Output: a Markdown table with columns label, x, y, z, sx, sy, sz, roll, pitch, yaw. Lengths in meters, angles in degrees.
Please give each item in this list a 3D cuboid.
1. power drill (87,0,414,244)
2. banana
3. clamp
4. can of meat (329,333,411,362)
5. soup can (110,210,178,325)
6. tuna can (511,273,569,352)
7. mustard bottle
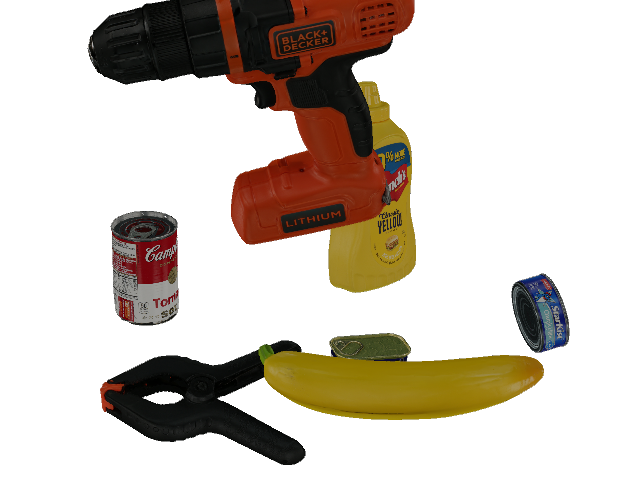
| label | x | y | z | sx | sy | sz | roll | pitch | yaw |
| --- | --- | --- | --- | --- | --- | --- | --- | --- | --- |
| power drill | -0.032 | -0.079 | 0.648 | 0.184 | 0.057 | 0.187 | -11 | -39 | -2 |
| banana | 0.044 | 0.089 | 0.699 | 0.198 | 0.037 | 0.069 | 3 | 32 | 14 |
| clamp | -0.091 | 0.123 | 0.882 | 0.171 | 0.039 | 0.120 | 10 | 38 | 0 |
| can of meat | 0.060 | 0.171 | 1.375 | 0.102 | 0.084 | 0.057 | -2 | 24 | -18 |
| soup can | -0.182 | 0.029 | 1.112 | 0.068 | 0.102 | 0.068 | 2 | 26 | -1 |
| tuna can | 0.248 | 0.083 | 1.207 | 0.033 | 0.086 | 0.086 | -15 | 2 | -7 |
| mustard bottle | 0.047 | -0.054 | 1.004 | 0.096 | 0.192 | 0.058 | -19 | 24 | -39 |
